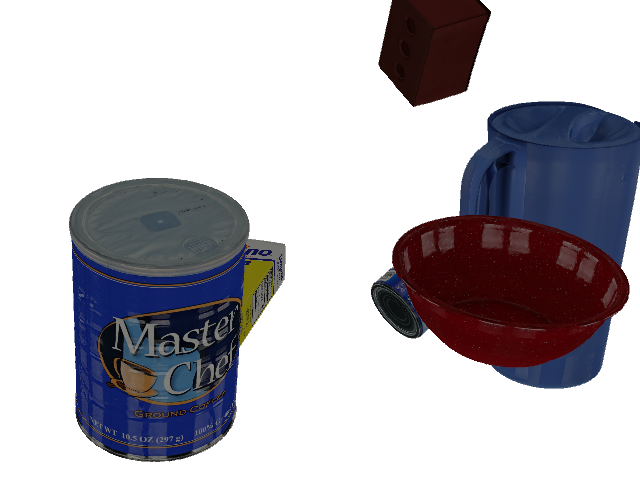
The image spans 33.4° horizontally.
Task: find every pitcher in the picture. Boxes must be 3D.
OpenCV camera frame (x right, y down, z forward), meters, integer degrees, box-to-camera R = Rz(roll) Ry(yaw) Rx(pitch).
[{"bbox_3d":[0.199,0.007,0.945,0.149,0.243,0.145,5,24,10],"label":"pitcher"}]

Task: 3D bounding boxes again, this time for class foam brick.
[{"bbox_3d":[0.082,-0.147,0.780,0.051,0.053,0.078,-22,-33,-23],"label":"foam brick"}]

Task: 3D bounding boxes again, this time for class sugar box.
[{"bbox_3d":[-0.097,0.047,0.960,0.093,0.048,0.176,7,26,11],"label":"sugar box"}]

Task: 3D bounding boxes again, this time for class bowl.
[{"bbox_3d":[0.128,0.041,0.741,0.162,0.055,0.162,3,27,-2],"label":"bowl"}]

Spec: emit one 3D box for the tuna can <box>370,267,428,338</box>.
[{"bbox_3d":[0.101,0.076,1.285,0.033,0.086,0.086,-38,17,-22],"label":"tuna can"}]

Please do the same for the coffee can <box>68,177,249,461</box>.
[{"bbox_3d":[-0.098,0.047,0.647,0.103,0.140,0.103,4,31,-3],"label":"coffee can"}]
